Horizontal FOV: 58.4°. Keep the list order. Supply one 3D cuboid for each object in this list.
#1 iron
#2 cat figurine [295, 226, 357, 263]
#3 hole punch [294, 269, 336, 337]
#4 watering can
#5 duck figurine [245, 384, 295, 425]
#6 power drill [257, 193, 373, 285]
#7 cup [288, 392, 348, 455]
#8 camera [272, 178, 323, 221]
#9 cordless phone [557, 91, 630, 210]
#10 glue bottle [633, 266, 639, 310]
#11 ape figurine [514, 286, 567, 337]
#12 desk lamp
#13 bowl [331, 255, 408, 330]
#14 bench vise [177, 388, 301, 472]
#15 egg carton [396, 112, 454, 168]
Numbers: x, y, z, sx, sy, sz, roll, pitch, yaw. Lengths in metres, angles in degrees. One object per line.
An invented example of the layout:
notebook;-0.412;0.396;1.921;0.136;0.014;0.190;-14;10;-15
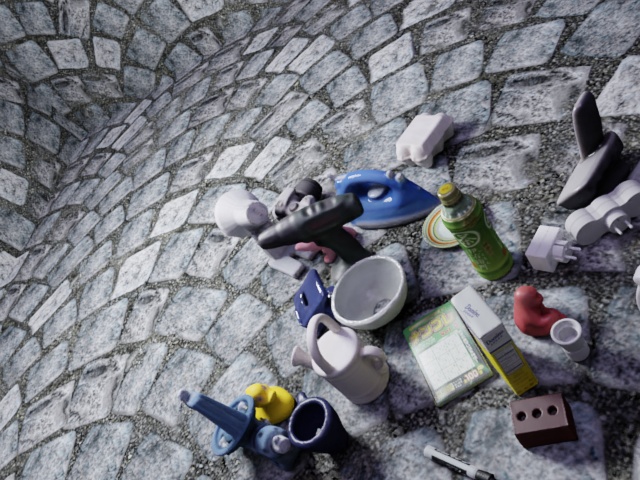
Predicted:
iron;0.137;-0.113;1.292;0.257;0.142;0.119;-3;51;42
cat figurine;0.008;-0.009;1.328;0.127;0.118;0.067;-31;37;15
hole punch;-0.013;0.134;1.224;0.101;0.091;0.108;-37;36;8
watering can;0.028;0.209;1.019;0.172;0.195;0.101;-30;38;17
duck figurine;-0.114;0.316;1.136;0.104;0.086;0.077;-8;48;38
power drill;0.011;0.004;1.233;0.229;0.209;0.075;-33;37;13
cup;0.000;0.328;1.008;0.091;0.095;0.117;-39;36;5
camera;-0.044;-0.099;1.485;0.142;0.101;0.137;6;57;46
cordless phone;0.455;-0.152;0.995;0.093;0.186;0.148;11;61;48
glue bottle;0.463;0.061;0.778;0.077;0.174;0.037;10;61;48
ape figurine;0.340;0.108;0.916;0.076;0.092;0.077;-28;38;19
desk lamp;-0.139;-0.028;1.404;0.202;0.214;0.118;19;67;51
bowl;0.109;0.116;1.141;0.167;0.075;0.167;-25;39;23
bench vise;-0.142;0.325;1.037;0.206;0.220;0.121;-16;44;32
egg carton;0.253;-0.243;1.379;0.107;0.070;0.150;16;65;50
